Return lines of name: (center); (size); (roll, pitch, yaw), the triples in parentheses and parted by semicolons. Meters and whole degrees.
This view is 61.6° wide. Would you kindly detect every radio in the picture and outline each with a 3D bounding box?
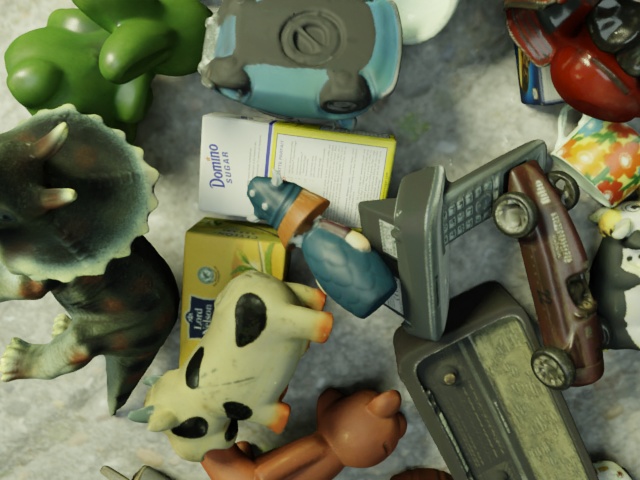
radio: (0.173, 0.170, 0.541); (0.131, 0.073, 0.229); (-25, 101, 10)

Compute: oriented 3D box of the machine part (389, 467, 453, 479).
machine part: (0.119, 0.348, 0.604); (0.179, 0.056, 0.179); (1, 107, 4)

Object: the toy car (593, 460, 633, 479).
toy car: (0.331, 0.326, 0.580); (0.073, 0.056, 0.201); (-27, 101, 11)

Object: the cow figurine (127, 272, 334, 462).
cow figurine: (-0.083, 0.115, 0.472); (0.127, 0.085, 0.194); (23, 108, -10)

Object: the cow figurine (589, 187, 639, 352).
cow figurine: (0.287, 0.024, 0.498); (0.098, 0.068, 0.167); (-10, 103, 14)

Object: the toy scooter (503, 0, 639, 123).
toy scooter: (0.179, -0.149, 0.357); (0.184, 0.135, 0.075); (44, 104, -8)

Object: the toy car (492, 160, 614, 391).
toy car: (0.207, 0.030, 0.464); (0.089, 0.053, 0.202); (-20, 99, -34)

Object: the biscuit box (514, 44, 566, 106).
biscuit box: (0.190, -0.216, 0.440); (0.059, 0.063, 0.202); (-10, 104, 8)

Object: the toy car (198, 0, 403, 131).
toy car: (-0.014, -0.142, 0.453); (0.162, 0.103, 0.109); (0, 72, 4)

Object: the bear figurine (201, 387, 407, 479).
bear figurine: (-0.013, 0.206, 0.558); (0.196, 0.120, 0.132); (-40, 55, -12)

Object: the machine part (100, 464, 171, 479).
machine part: (-0.153, 0.334, 0.611); (0.243, 0.079, 0.079); (36, 105, -7)

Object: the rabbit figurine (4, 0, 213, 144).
rabbit figurine: (-0.167, -0.163, 0.452); (0.170, 0.159, 0.121); (-27, 92, -4)

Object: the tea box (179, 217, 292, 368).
tea box: (-0.083, 0.069, 0.538); (0.098, 0.068, 0.169); (6, 107, 2)

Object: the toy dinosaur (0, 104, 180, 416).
toy dinosaur: (-0.197, 0.043, 0.474); (0.192, 0.131, 0.404); (-8, 140, 9)

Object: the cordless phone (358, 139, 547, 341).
cordless phone: (0.135, -0.009, 0.493); (0.184, 0.089, 0.146); (-27, 127, -21)

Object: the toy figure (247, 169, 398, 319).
toy figure: (-0.002, 0.000, 0.461); (0.064, 0.057, 0.154); (-46, 76, 8)
